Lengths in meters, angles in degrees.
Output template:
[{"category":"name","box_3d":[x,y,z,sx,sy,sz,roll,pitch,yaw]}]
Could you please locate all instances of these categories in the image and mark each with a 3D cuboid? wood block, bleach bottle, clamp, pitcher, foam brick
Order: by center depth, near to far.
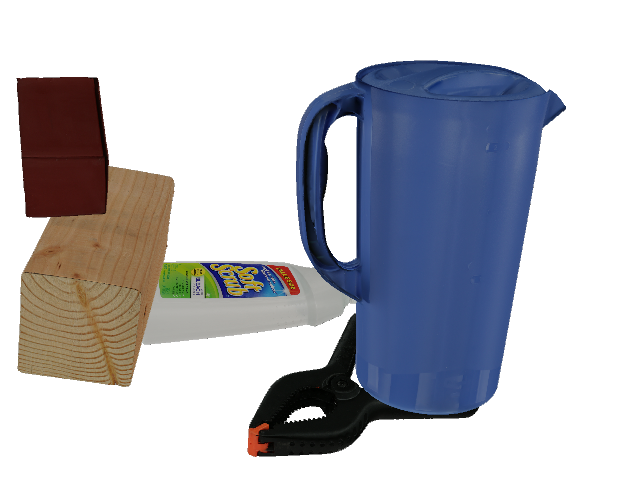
[{"category":"foam brick","box_3d":[-0.164,-0.060,0.676,0.051,0.078,0.053,-3,-42,-16]},{"category":"pitcher","box_3d":[0.074,-0.003,0.764,0.149,0.243,0.144,14,23,28]},{"category":"wood block","box_3d":[-0.182,0.021,0.890,0.090,0.091,0.206,9,27,-5]},{"category":"clamp","box_3d":[0.029,0.143,0.953,0.165,0.036,0.209,29,40,34]},{"category":"bleach bottle","box_3d":[-0.076,0.059,1.187,0.250,0.068,0.102,-5,35,-4]}]
